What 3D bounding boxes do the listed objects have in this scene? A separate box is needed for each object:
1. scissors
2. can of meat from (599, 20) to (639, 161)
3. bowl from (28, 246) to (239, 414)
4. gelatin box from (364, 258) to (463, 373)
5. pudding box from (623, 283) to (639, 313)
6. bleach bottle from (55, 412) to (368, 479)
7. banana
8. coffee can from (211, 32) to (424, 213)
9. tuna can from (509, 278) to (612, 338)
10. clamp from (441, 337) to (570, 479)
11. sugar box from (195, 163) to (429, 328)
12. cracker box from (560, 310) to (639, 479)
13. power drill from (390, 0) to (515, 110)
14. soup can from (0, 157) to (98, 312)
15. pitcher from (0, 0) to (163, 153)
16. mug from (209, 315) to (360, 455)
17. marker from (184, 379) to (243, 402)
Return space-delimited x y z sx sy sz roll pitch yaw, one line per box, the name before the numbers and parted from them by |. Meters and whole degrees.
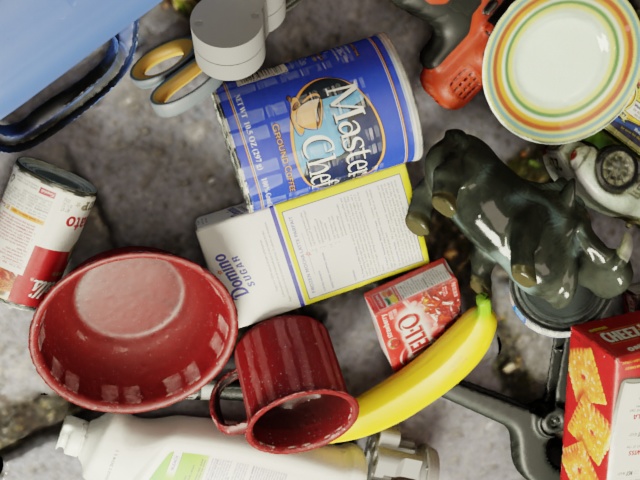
scissors | -0.068 -0.165 0.828 0.201 0.096 0.016 -48 136 -26
can of meat | 0.264 -0.120 0.880 0.102 0.057 0.084 34 98 -15
bowl | -0.148 0.060 0.844 0.162 0.055 0.162 -8 127 -11
gelatin box | 0.082 0.065 0.890 0.073 0.030 0.089 -24 138 -4
pudding box | 0.330 0.076 0.948 0.113 0.039 0.090 -12 106 -6
bleach bottle | -0.094 0.189 0.897 0.250 0.068 0.102 19 100 -11
banana | 0.080 0.110 0.885 0.069 0.037 0.198 28 117 -38
coffee can | -0.003 -0.090 0.820 0.140 0.103 0.103 -18 106 -4
tuna can | 0.202 0.039 0.900 0.086 0.033 0.086 -2 74 8
clamp | 0.208 0.146 0.947 0.164 0.036 0.210 -37 103 2
sugar box | -0.006 0.001 0.873 0.176 0.048 0.093 -17 108 -2
cracker box | 0.289 0.161 0.898 0.164 0.072 0.214 -11 115 -19
power drill | 0.109 -0.215 0.809 0.187 0.057 0.184 39 97 -30
soup can | -0.222 -0.005 0.824 0.068 0.068 0.102 23 99 -14
pitcher | -0.193 -0.177 0.764 0.243 0.149 0.145 -34 90 -3
mug | -0.034 0.119 0.866 0.117 0.081 0.093 -22 142 5
marker | -0.119 0.126 0.899 0.121 0.020 0.020 2 103 -10
